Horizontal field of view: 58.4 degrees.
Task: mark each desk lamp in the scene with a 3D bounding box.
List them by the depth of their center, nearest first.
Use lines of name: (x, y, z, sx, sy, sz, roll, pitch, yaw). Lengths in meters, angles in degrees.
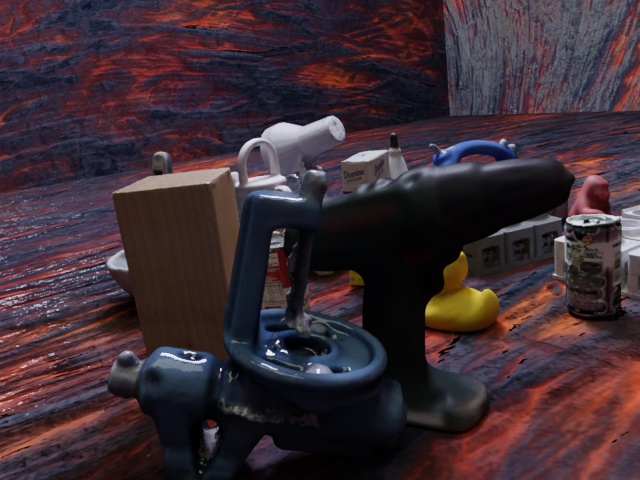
desk lamp: (-0.013, -0.146, 1.192, 0.202, 0.214, 0.118, 3, 18, 34)

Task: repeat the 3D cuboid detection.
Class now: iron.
iron: (0.325, -0.139, 1.152, 0.259, 0.141, 0.118, -12, 16, -19)

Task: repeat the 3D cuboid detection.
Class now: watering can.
watering can: (-0.117, -0.095, 1.088, 0.172, 0.194, 0.101, 0, 17, 24)

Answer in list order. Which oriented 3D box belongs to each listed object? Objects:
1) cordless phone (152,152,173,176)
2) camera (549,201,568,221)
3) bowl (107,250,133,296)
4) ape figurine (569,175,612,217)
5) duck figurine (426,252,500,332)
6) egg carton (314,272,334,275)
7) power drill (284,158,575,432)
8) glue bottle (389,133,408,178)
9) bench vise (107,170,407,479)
cordless phone: (-0.284, -0.080, 1.129, 0.147, 0.185, 0.094, 6, 20, 39)
camera: (0.339, -0.081, 1.010, 0.143, 0.101, 0.136, -11, 16, -16)
bowl: (-0.215, 0.049, 0.831, 0.167, 0.075, 0.167, -7, 15, 2)
ape figurine: (0.425, -0.054, 0.887, 0.078, 0.092, 0.075, -17, 18, -33)
duck figurine: (0.148, 0.050, 0.639, 0.104, 0.086, 0.078, 8, 21, 45)
egg carton: (0.008, 0.003, 0.908, 0.107, 0.069, 0.151, 2, 18, 31)
power drill: (0.082, 0.041, 0.464, 0.228, 0.208, 0.076, 1, 17, 27)
glue bottle: (0.147, -0.118, 1.093, 0.037, 0.173, 0.078, -12, 16, -17)
bench vise: (-0.047, 0.068, 0.403, 0.208, 0.220, 0.121, -12, 16, -18)
